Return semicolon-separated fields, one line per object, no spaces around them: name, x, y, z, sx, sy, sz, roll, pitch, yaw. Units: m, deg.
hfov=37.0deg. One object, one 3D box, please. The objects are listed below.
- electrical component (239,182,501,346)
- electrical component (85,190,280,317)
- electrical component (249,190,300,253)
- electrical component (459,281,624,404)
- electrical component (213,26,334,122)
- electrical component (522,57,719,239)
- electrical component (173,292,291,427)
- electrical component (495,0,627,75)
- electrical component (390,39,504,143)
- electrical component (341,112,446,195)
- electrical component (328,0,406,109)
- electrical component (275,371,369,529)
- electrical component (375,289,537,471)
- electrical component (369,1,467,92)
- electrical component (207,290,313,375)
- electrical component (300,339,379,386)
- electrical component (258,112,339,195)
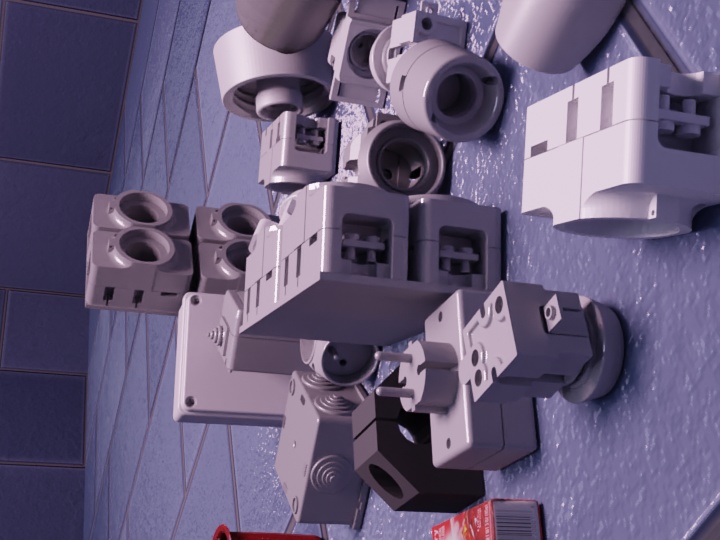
electrical component;0.000;0.000;0.657;0.186;0.105;0.060;148;126;-67
electrical component;-0.161;-0.013;1.019;0.105;0.186;0.060;-104;27;-47
electrical component;-0.042;-0.027;0.853;0.058;0.078;0.057;118;173;-48
electrical component;0.082;0.034;0.475;0.066;0.055;0.048;120;150;-51
electrical component;-0.072;-0.165;0.936;0.108;0.108;0.060;140;128;-65
electrical component;0.107;-0.044;0.434;0.089;0.050;0.055;166;109;-71
electrical component;-0.107;0.081;0.953;0.056;0.109;0.108;133;140;-65
electrical component;0.096;-0.148;0.514;0.077;0.043;0.079;115;154;-45
electrical component;0.051;-0.102;0.620;0.047;0.055;0.055;-136;54;-63
electrical component;0.021;-0.064;0.692;0.057;0.058;0.078;158;118;-73
electrical component;0.002;-0.167;0.808;0.063;0.042;0.081;-122;42;-65
electrical component;-0.026;0.128;0.784;0.099;0.048;0.099;-130;49;-65
electrical component;0.044;0.056;0.552;0.047;0.076;0.083;130;143;-60
electrical component;0.037;-0.137;0.690;0.055;0.048;0.066;6;90;64
electrical component;-0.077;0.049;0.891;0.062;0.096;0.061;-136;55;-68
electrical component;-0.014;0.033;0.785;0.077;0.044;0.079;-128;47;-65
electrical component;-0.055;-0.099;0.947;0.089;0.050;0.055;162;114;-71
